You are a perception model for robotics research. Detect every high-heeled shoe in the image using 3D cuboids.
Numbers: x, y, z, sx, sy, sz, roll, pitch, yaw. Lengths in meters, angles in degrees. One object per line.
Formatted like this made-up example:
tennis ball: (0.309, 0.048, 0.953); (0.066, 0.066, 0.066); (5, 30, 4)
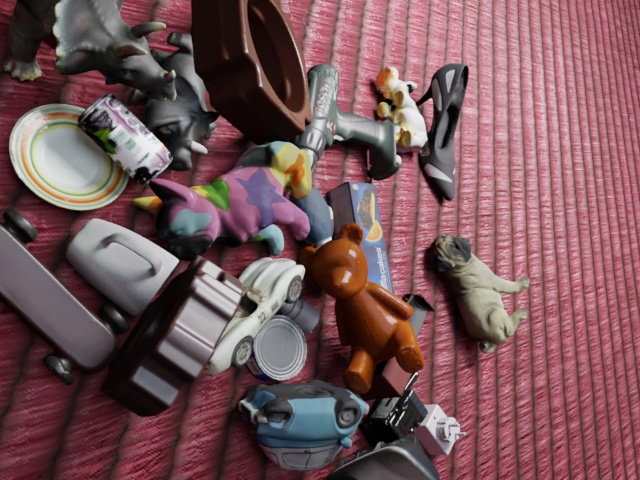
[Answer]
high-heeled shoe: (0.262, -0.212, 1.050); (0.086, 0.145, 0.248); (-11, 80, -41)

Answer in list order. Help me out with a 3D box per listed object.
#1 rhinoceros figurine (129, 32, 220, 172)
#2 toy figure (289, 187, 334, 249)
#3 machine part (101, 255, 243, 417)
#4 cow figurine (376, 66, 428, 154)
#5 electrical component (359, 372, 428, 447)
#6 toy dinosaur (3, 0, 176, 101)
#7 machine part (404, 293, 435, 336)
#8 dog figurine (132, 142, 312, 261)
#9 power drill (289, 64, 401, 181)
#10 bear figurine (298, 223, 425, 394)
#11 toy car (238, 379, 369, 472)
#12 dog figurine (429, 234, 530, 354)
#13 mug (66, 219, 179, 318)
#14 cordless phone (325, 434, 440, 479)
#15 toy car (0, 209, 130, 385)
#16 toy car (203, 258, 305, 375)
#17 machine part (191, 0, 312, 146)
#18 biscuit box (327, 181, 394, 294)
rhinoceros figurine: (-0.188, -0.182, 0.718); (0.112, 0.073, 0.190); (27, 57, -43)
toy figure: (0.000, -0.003, 0.815); (0.058, 0.064, 0.154); (-36, 107, -80)
machine part: (-0.159, 0.101, 0.572); (0.056, 0.179, 0.179); (39, 54, -19)
cow figurine: (0.162, -0.248, 1.030); (0.098, 0.068, 0.167); (-2, 79, -46)
electrical component: (0.120, 0.255, 0.814); (0.119, 0.075, 0.047); (-41, 101, -44)
toy dinosaur: (-0.305, -0.322, 0.583); (0.131, 0.192, 0.404); (-31, 96, -44)
machine part: (0.139, 0.142, 0.894); (0.084, 0.039, 0.139); (51, 51, -7)
dog figurine: (-0.124, -0.060, 0.701); (0.219, 0.108, 0.191); (12, 70, -34)
power drill: (0.037, -0.165, 0.898); (0.207, 0.086, 0.232); (15, 66, -28)
bear figurine: (0.052, 0.088, 0.738); (0.195, 0.120, 0.132); (59, 18, -17)
toy car: (-0.022, 0.239, 0.683); (0.161, 0.109, 0.102); (4, 90, -30)
dog figurine: (0.270, 0.097, 0.993); (0.190, 0.121, 0.172); (28, 54, -13)
mug: (-0.222, 0.023, 0.593); (0.107, 0.109, 0.081); (34, 61, -10)
cordless phone: (0.050, 0.306, 0.676); (0.184, 0.146, 0.089); (21, 42, -47)
toy car: (-0.290, 0.058, 0.553); (0.202, 0.053, 0.089); (50, 64, -18)
toy car: (-0.093, 0.088, 0.683); (0.202, 0.074, 0.056); (-50, 139, -39)
machine part: (-0.093, -0.250, 0.757); (0.201, 0.087, 0.201); (34, 46, -63)
biscuit box: (0.065, 0.010, 0.862); (0.063, 0.059, 0.202); (2, 74, -40)
